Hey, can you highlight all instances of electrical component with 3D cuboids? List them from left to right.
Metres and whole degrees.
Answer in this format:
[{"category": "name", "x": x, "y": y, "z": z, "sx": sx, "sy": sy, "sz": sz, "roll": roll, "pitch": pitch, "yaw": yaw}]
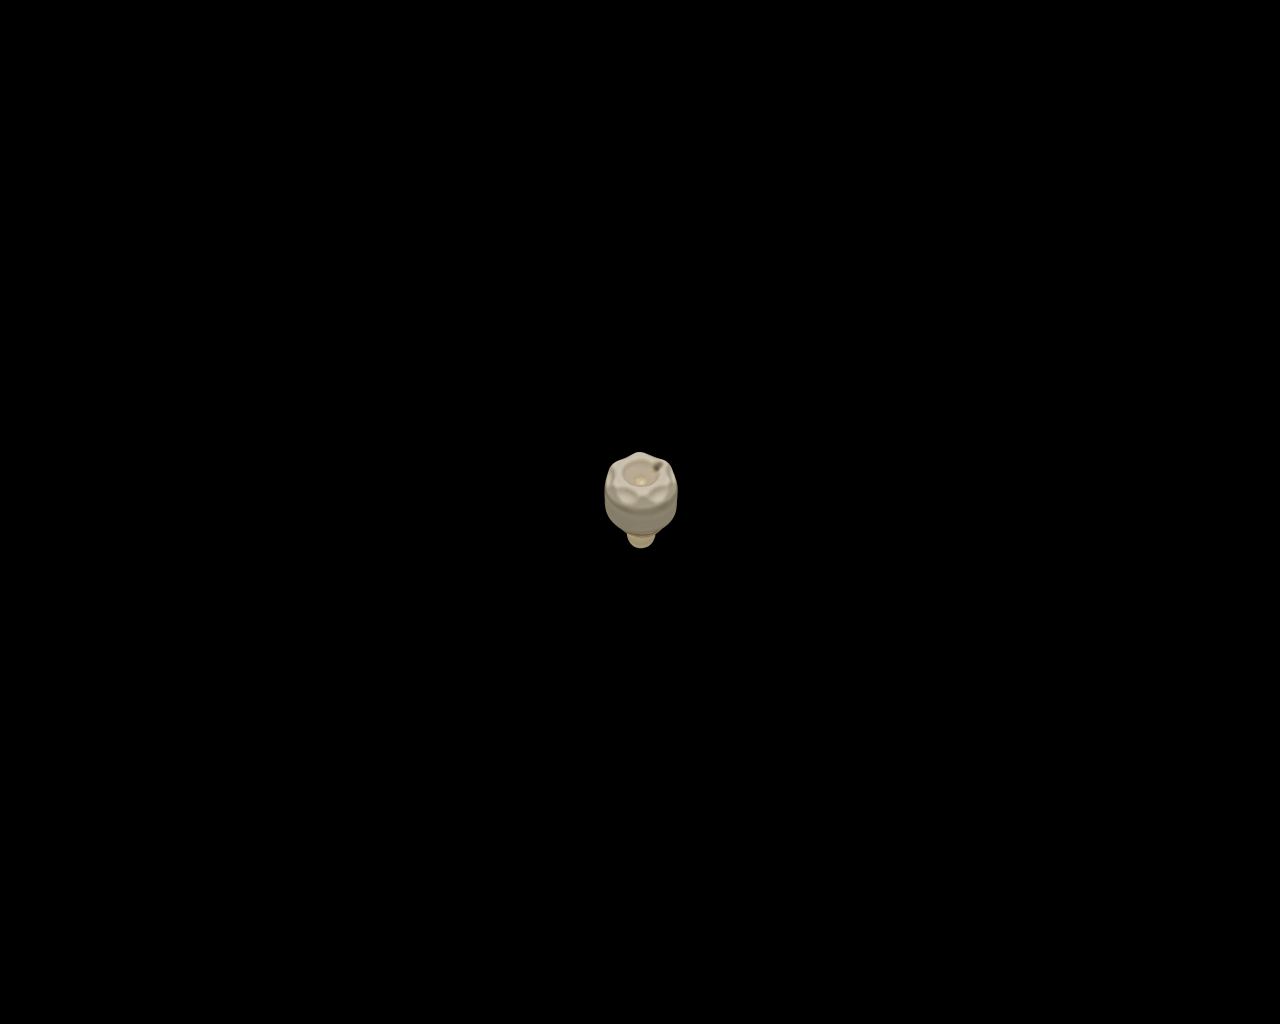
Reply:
[{"category": "electrical component", "x": 0.001, "y": -0.003, "z": 0.650, "sx": 0.043, "sy": 0.043, "sz": 0.062, "roll": 0, "pitch": -44, "yaw": 0}]
